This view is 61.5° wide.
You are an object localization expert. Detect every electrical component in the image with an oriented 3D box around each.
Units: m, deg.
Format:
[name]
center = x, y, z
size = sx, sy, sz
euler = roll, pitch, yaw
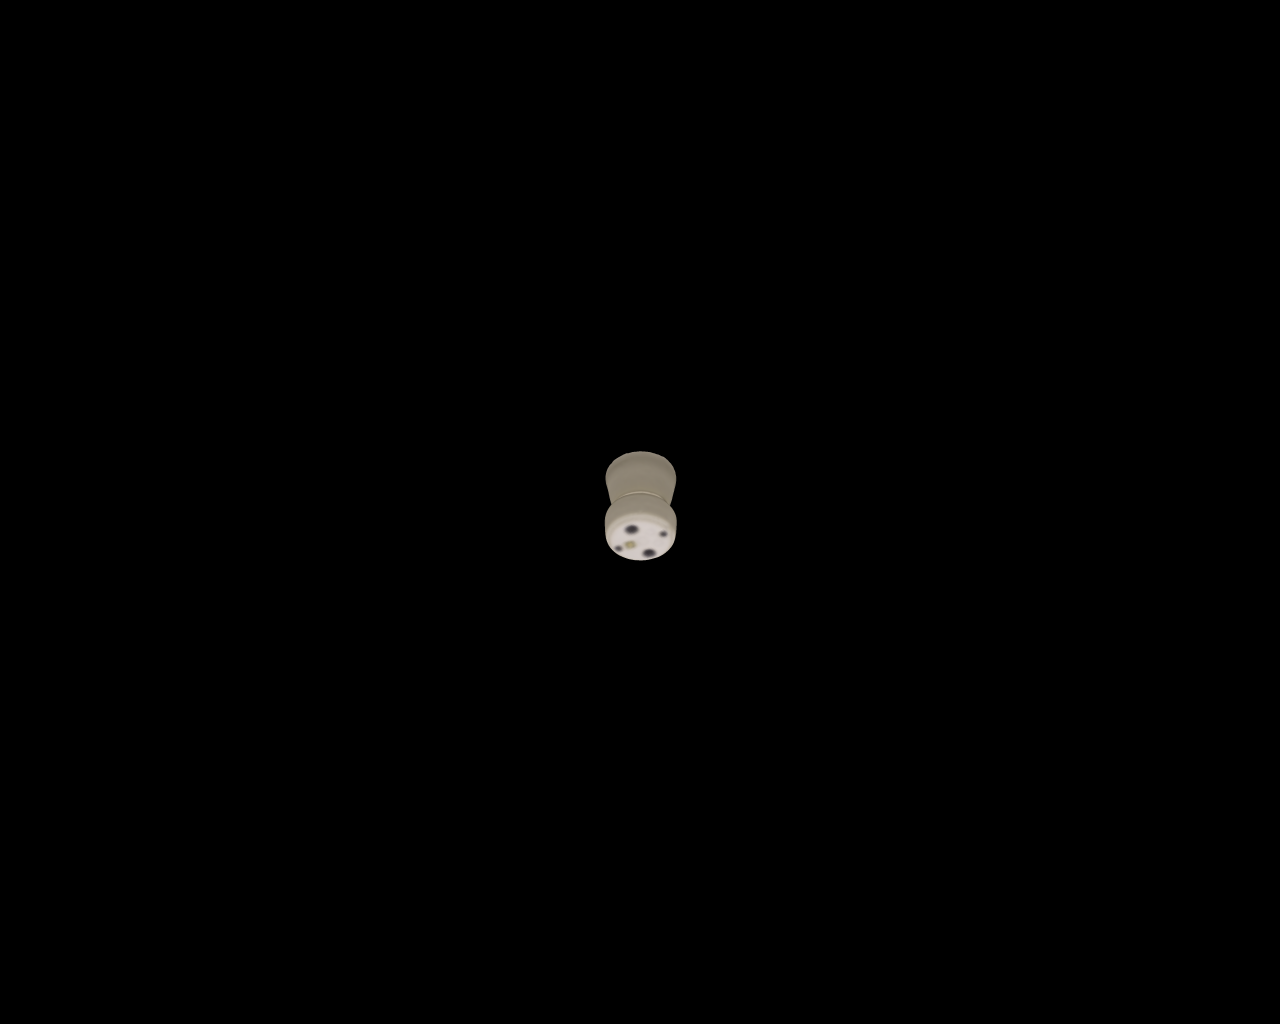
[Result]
[electrical component]
center = 0.001, -0.003, 0.650
size = 0.045, 0.055, 0.044
euler = 0, -43, 0
